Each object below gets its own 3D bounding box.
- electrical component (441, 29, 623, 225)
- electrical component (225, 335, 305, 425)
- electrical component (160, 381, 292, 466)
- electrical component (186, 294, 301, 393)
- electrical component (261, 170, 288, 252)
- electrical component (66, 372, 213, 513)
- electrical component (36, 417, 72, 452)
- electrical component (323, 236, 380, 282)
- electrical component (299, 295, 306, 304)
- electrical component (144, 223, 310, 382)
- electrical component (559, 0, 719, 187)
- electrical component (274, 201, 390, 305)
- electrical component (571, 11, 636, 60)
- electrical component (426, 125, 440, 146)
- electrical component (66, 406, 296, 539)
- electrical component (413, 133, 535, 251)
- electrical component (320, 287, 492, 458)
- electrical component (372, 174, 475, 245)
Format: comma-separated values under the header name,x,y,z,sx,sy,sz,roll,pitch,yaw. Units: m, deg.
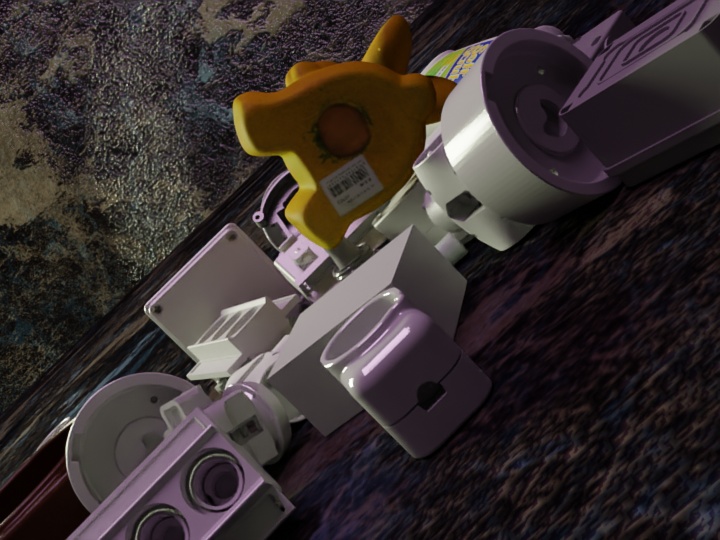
name,x,y,z,sx,sy,sz,roll,pitch,yaw
electrical component,0.098,-0.078,0.625,0.060,0.108,0.108,-39,11,51
electrical component,-0.051,0.072,0.751,0.079,0.043,0.077,-49,12,-23
electrical component,-0.081,0.105,0.678,0.057,0.078,0.058,-29,-1,-41
electrical component,-0.085,0.064,0.848,0.078,0.063,0.121,-49,12,-21
electrical component,-0.051,-0.055,1.079,0.099,0.099,0.064,-46,6,-8
electrical component,-0.148,0.125,0.751,0.108,0.108,0.060,-46,6,-11
electrical component,-0.271,0.191,1.005,0.079,0.077,0.043,-44,12,5
electrical component,0.000,0.000,0.784,0.043,0.062,0.043,-42,12,11
electrical component,-0.028,0.001,0.914,0.066,0.047,0.076,-31,18,49
electrical component,-0.114,0.032,0.950,0.109,0.108,0.056,-45,9,-2
electrical component,0.172,-0.101,0.566,0.113,0.057,0.078,-30,19,52
electrical component,-0.003,-0.024,0.844,0.121,0.063,0.078,-45,-29,-7
electrical component,0.150,-0.121,0.732,0.100,0.048,0.099,-31,17,48
electrical component,0.087,-0.110,0.914,0.083,0.047,0.076,-49,13,-20
electrical component,-0.102,0.148,0.592,0.121,0.079,0.063,-46,-17,-6
electrical component,0.067,-0.048,0.685,0.043,0.077,0.079,-53,10,-32
electrical component,0.020,0.049,0.551,0.054,0.059,0.095,-45,11,-3
electrical component,0.059,-0.046,0.766,0.096,0.061,0.061,-44,9,44
